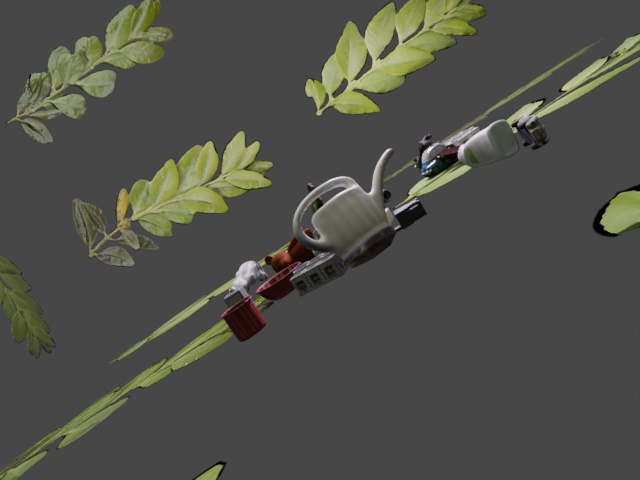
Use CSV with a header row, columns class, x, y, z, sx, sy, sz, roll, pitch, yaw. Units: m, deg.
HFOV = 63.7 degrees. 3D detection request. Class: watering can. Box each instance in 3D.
class,x,y,z,sx,sy,sz,roll,pitch,yaw
watering can,0.103,-0.073,1.264,0.350,0.226,0.102,-35,-14,-15

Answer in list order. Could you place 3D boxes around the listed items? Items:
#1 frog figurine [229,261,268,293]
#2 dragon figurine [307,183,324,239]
class,x,y,z,sx,sy,sz,roll,pitch,yaw
frog figurine,-0.309,0.159,2.107,0.161,0.121,0.138,-24,19,-28
dragon figurine,0.006,-0.095,1.897,0.122,0.242,0.410,-29,3,-2
